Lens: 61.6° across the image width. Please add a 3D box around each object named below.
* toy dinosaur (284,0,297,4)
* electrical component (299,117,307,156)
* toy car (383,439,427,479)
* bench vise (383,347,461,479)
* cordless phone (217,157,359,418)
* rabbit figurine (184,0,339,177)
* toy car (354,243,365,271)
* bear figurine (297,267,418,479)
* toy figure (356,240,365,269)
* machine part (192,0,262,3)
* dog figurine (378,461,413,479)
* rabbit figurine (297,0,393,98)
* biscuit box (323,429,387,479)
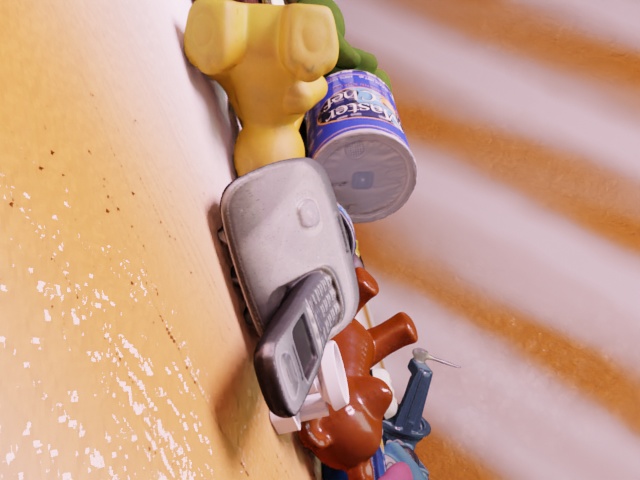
[{"bbox_3d":[-0.052,-0.381,0.787,0.470,0.105,0.199,52,17,-40],"label":"toy dinosaur"},{"bbox_3d":[-0.051,-0.168,0.736,0.115,0.058,0.134,-91,165,-73],"label":"electrical component"},{"bbox_3d":[0.086,0.322,0.652,0.102,0.109,0.162,41,21,-47],"label":"toy car"},{"bbox_3d":[0.138,0.298,0.878,0.224,0.129,0.240,-117,-136,-84],"label":"bench vise"},{"bbox_3d":[-0.030,0.024,0.373,0.184,0.089,0.146,-64,140,-74],"label":"cordless phone"},{"bbox_3d":[-0.053,-0.123,0.496,0.162,0.122,0.173,-117,-155,-74],"label":"rabbit figurine"},{"bbox_3d":[-0.001,-0.002,0.695,0.202,0.053,0.089,50,-11,44],"label":"toy car"},{"bbox_3d":[0.038,0.136,0.549,0.120,0.132,0.196,47,11,-18],"label":"bear figurine"},{"bbox_3d":[0.038,0.057,0.914,0.180,0.082,0.089,-82,160,-82],"label":"toy figure"},{"bbox_3d":[-0.099,-0.275,0.560,0.179,0.056,0.179,-15,91,-85],"label":"machine part"},{"bbox_3d":[0.062,0.215,0.362,0.219,0.192,0.108,13,56,-66],"label":"dog figurine"},{"bbox_3d":[0.006,-0.212,0.656,0.170,0.121,0.159,65,18,-16],"label":"rabbit figurine"},{"bbox_3d":[0.038,0.232,0.587,0.203,0.063,0.059,-92,165,-65],"label":"biscuit box"}]
